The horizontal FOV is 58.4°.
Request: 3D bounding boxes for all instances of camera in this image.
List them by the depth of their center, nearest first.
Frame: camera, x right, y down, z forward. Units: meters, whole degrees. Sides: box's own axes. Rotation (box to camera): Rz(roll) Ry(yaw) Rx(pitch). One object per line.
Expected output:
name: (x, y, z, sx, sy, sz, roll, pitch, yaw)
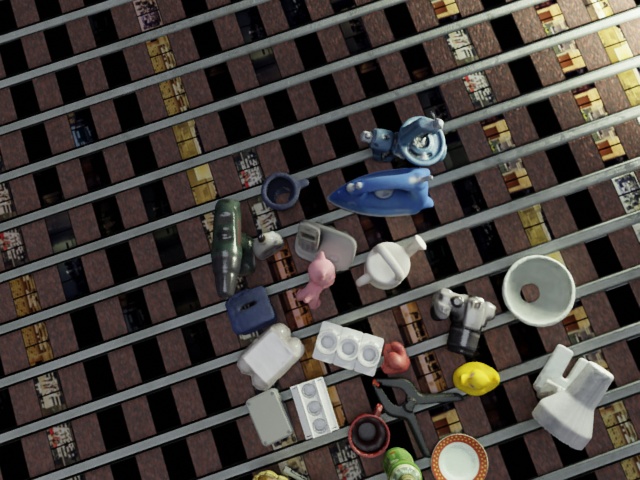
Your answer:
camera: (0.326, 0.194, 1.329, 0.143, 0.101, 0.137, 15, 81, 4)

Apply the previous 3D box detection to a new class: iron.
iron: (0.144, -0.122, 1.365, 0.258, 0.141, 0.119, -6, 80, 1)

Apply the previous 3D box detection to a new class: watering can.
watering can: (0.159, 0.050, 1.310, 0.101, 0.194, 0.173, 35, 83, 7)

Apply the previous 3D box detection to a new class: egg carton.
egg carton: (-0.116, 0.272, 1.344, 0.150, 0.069, 0.107, -45, 82, -5)

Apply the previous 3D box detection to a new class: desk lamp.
desk lamp: (0.541, 0.335, 1.243, 0.118, 0.213, 0.203, 32, 83, 7)

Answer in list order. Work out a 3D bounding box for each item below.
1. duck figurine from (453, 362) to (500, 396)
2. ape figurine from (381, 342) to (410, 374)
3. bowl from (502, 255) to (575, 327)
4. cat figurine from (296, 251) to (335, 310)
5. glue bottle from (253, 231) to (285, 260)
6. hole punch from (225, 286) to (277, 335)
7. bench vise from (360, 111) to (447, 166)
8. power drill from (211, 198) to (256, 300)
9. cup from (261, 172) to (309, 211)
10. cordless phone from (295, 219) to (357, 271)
duck figurine: (0.364, 0.321, 1.315, 0.104, 0.086, 0.077, -1, 81, 2)
ape figurine: (0.173, 0.278, 1.324, 0.076, 0.092, 0.078, 42, 84, 8)
bowl: (0.504, 0.122, 1.349, 0.167, 0.075, 0.167, 0, 81, 2)
cat figurine: (-0.007, 0.096, 1.346, 0.067, 0.118, 0.128, 29, 83, 6)
glue bottle: (-0.126, 0.006, 1.335, 0.078, 0.173, 0.037, -31, 81, -3)
hole punch: (-0.167, 0.166, 1.352, 0.108, 0.091, 0.101, -25, 81, -2)
bench vise: (0.204, -0.230, 1.341, 0.207, 0.220, 0.121, -12, 80, 0)
power drill: (-0.200, 0.028, 1.316, 0.075, 0.208, 0.230, -4, 81, 1)
cup: (-0.081, -0.114, 1.393, 0.118, 0.095, 0.091, -21, 81, -2)
cordless phone: (0.012, 0.005, 1.326, 0.147, 0.185, 0.094, 16, 81, 4)
